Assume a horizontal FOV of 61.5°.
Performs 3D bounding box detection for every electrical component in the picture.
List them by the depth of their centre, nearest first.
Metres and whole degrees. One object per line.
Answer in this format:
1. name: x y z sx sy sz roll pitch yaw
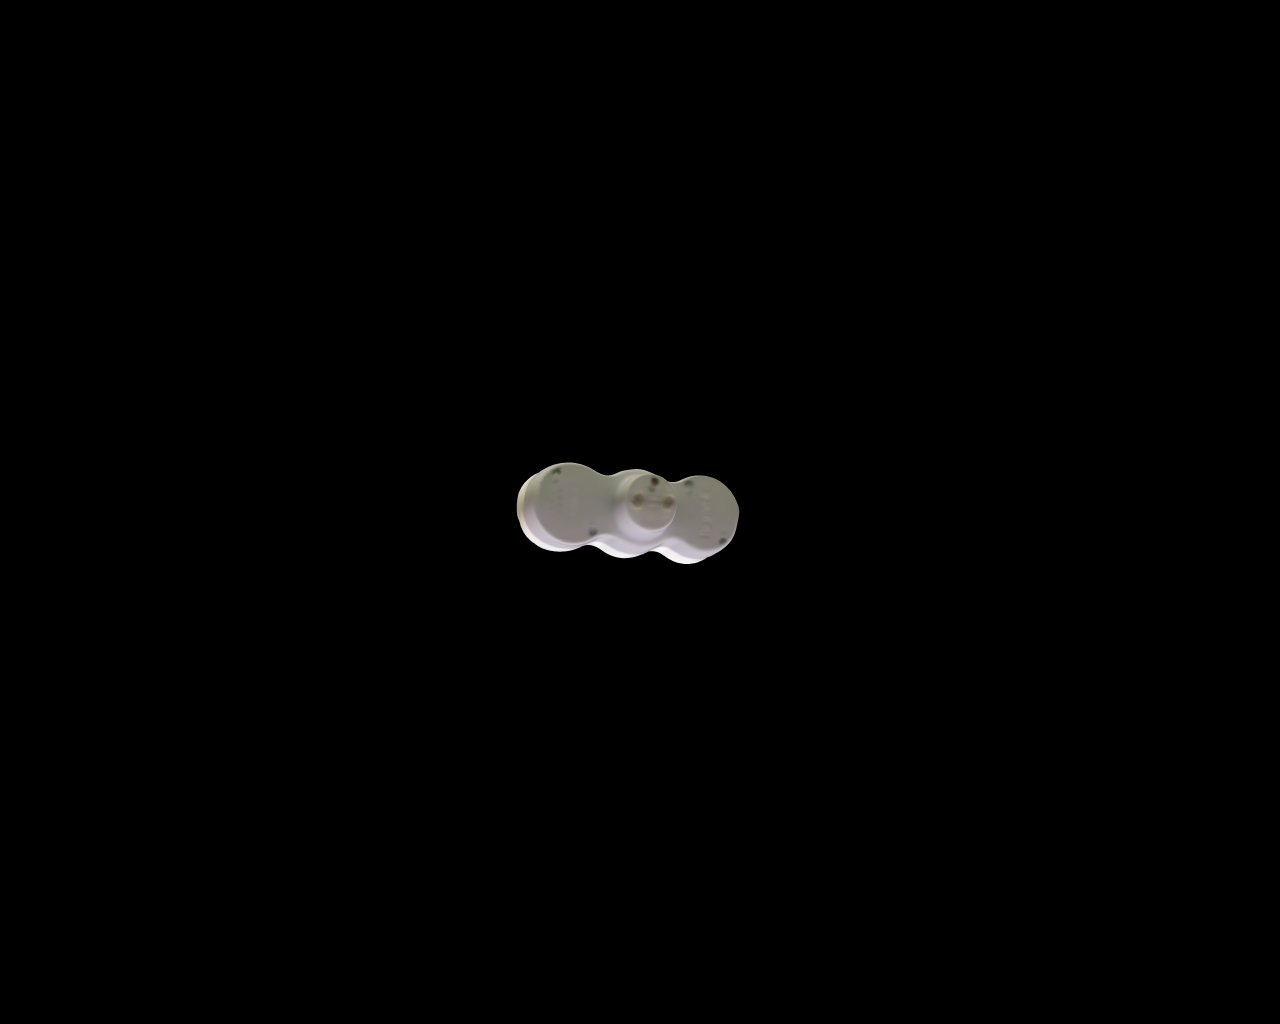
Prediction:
1. electrical component: 0.001 -0.003 0.650 0.138 0.052 0.073 6 -15 -22
